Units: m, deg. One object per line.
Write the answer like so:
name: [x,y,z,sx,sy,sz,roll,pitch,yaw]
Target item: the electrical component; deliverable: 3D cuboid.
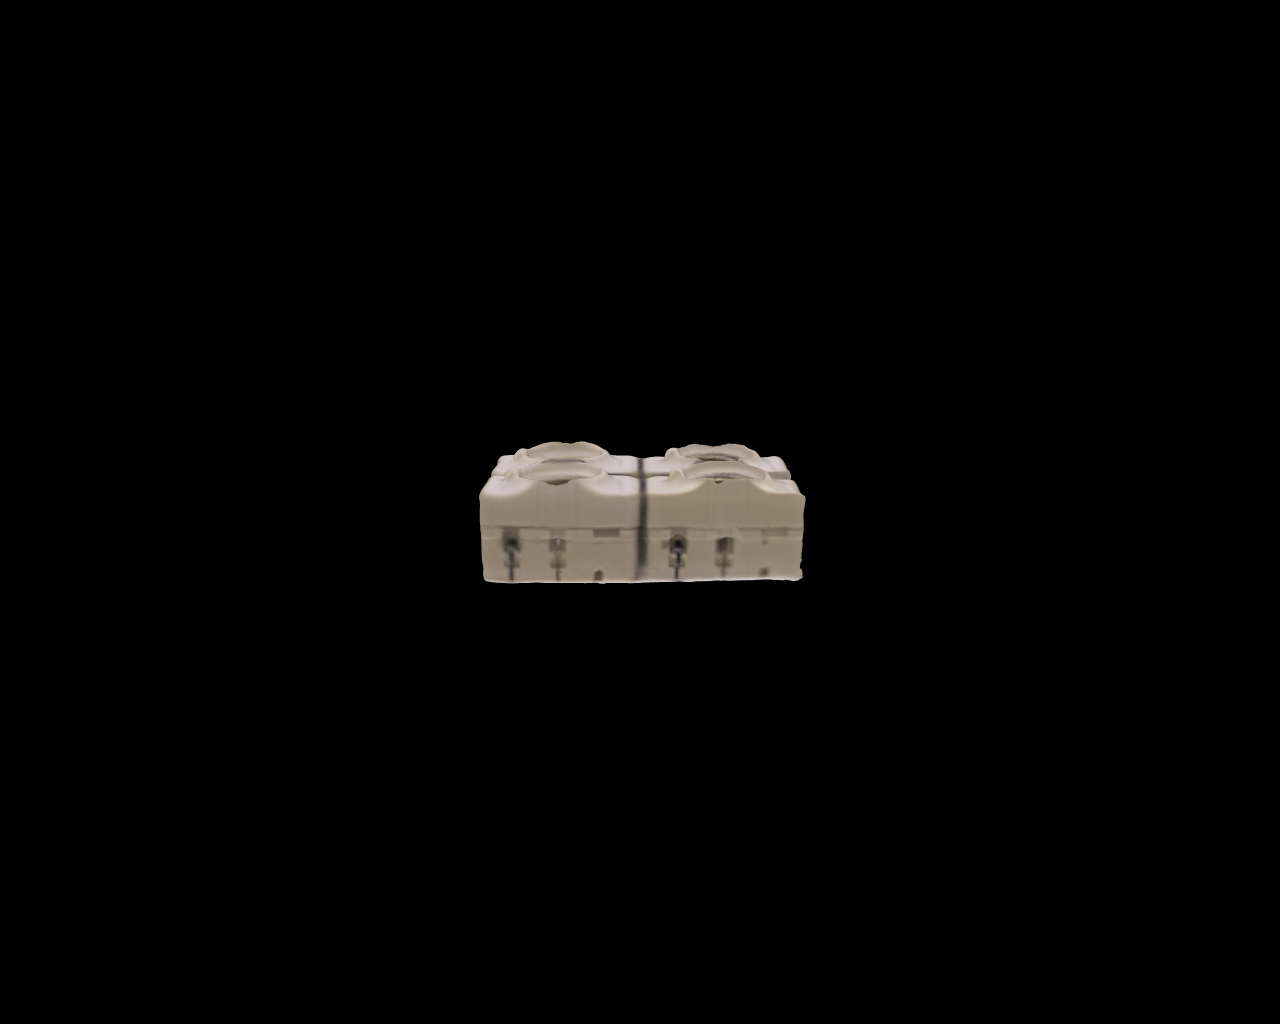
electrical component: [0.001,-0.003,0.650,0.186,0.060,0.105,0,16,0]
